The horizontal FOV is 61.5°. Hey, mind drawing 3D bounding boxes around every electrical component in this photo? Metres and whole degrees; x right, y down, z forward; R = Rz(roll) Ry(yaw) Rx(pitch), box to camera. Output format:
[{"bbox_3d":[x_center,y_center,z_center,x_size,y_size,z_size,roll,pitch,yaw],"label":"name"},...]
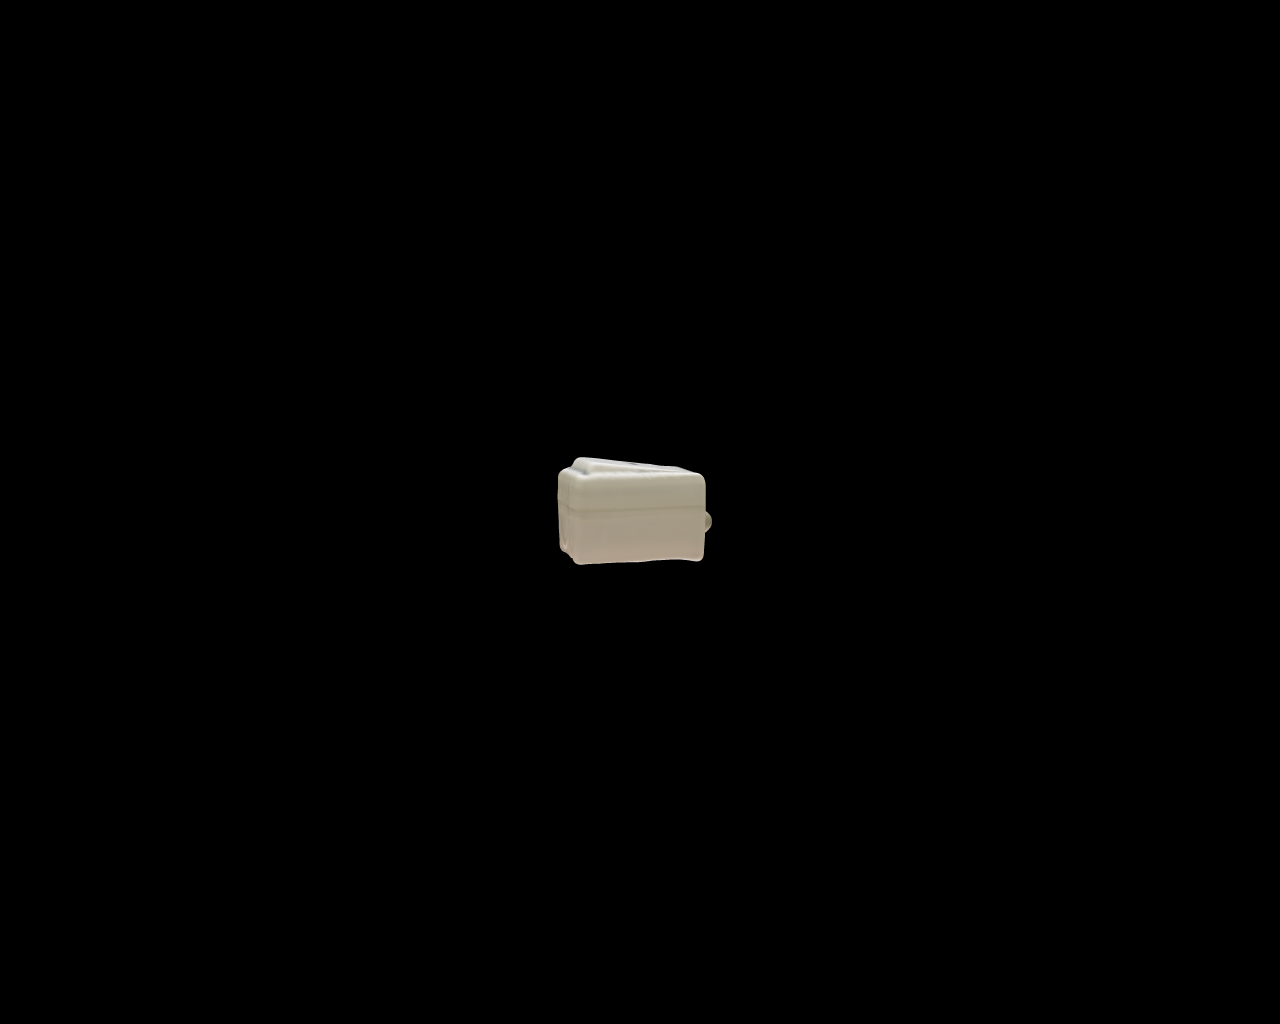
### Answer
[{"bbox_3d":[0.001,-0.003,0.650,0.096,0.061,0.062,-2,8,-14],"label":"electrical component"}]
